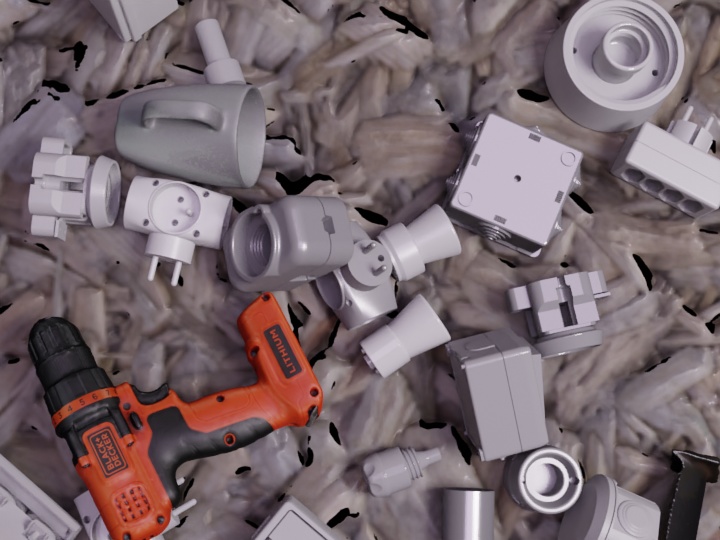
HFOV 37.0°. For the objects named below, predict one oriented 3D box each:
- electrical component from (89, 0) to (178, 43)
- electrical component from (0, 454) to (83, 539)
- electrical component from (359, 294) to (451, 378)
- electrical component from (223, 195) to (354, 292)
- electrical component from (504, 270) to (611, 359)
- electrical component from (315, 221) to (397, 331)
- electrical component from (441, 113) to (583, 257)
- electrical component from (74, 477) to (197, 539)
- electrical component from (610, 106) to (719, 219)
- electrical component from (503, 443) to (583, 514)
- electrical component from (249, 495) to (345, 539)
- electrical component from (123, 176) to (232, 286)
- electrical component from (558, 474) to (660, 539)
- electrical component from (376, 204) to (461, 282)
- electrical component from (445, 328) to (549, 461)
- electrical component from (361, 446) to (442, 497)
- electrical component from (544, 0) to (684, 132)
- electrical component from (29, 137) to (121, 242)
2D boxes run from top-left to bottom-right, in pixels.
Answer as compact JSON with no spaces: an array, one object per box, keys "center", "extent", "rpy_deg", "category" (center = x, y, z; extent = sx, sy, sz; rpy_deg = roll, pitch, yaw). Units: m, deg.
[{"center":[-0.199,-0.248,0.840],"extent":[0.056,0.108,0.108],"rpy_deg":[-39,86,-9],"category":"electrical component"},{"center":[-0.277,0.180,0.797],"extent":[0.121,0.063,0.078],"rpy_deg":[40,123,2],"category":"electrical component"},{"center":[0.033,0.055,0.847],"extent":[0.065,0.044,0.044],"rpy_deg":[-35,86,-2],"category":"electrical component"},{"center":[-0.059,-0.019,0.815],"extent":[0.059,0.095,0.053],"rpy_deg":[-1,74,-43],"category":"electrical component"},{"center":[0.159,0.037,0.847],"extent":[0.078,0.058,0.057],"rpy_deg":[-12,81,-4],"category":"electrical component"},{"center":[0.000,0.000,0.833],"extent":[0.044,0.079,0.077],"rpy_deg":[-22,84,-26],"category":"electrical component"},{"center":[0.122,-0.069,0.863],"extent":[0.100,0.048,0.099],"rpy_deg":[23,82,0],"category":"electrical component"},{"center":[-0.164,0.187,0.818],"extent":[0.079,0.044,0.077],"rpy_deg":[-30,85,-6],"category":"electrical component"},{"center":[0.262,-0.097,0.874],"extent":[0.083,0.047,0.075],"rpy_deg":[28,82,1],"category":"electrical component"},{"center":[0.143,0.162,0.835],"extent":[0.055,0.047,0.055],"rpy_deg":[0,83,-3],"category":"electrical component"},{"center":[-0.038,0.224,0.811],"extent":[0.096,0.061,0.061],"rpy_deg":[40,83,2],"category":"electrical component"},{"center":[-0.147,-0.028,0.846],"extent":[0.077,0.044,0.079],"rpy_deg":[13,82,-1],"category":"electrical component"},{"center":[0.187,0.200,0.817],"extent":[0.051,0.080,0.080],"rpy_deg":[24,82,-5],"category":"electrical component"},{"center":[0.046,-0.021,0.855],"extent":[0.055,0.045,0.045],"rpy_deg":[-27,85,-5],"category":"electrical component"},{"center":[0.109,0.099,0.826],"extent":[0.061,0.061,0.096],"rpy_deg":[-14,103,-5],"category":"electrical component"},{"center":[0.033,0.153,0.837],"extent":[0.061,0.035,0.035],"rpy_deg":[-19,84,-7],"category":"electrical component"},{"center":[0.209,-0.172,0.874],"extent":[0.108,0.060,0.108],"rpy_deg":[0,82,-3],"category":"electrical component"},{"center":[-0.221,-0.062,0.841],"extent":[0.057,0.058,0.078],"rpy_deg":[5,82,1],"category":"electrical component"}]
